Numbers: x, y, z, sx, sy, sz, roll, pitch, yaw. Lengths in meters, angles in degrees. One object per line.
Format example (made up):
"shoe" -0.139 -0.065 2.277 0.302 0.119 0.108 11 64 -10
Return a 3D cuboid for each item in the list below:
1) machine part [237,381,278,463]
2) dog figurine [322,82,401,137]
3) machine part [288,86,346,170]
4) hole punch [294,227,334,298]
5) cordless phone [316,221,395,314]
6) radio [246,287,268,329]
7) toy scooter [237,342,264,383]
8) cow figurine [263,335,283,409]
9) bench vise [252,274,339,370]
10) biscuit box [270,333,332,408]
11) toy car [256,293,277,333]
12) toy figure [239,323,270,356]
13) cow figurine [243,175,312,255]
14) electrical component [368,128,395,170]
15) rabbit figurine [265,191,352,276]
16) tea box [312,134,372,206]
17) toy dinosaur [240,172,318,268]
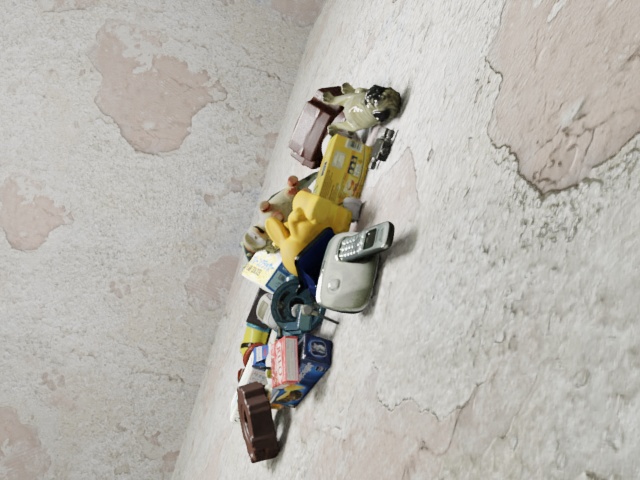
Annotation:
"machine part" -0.145 0.404 1.203 0.179 0.056 0.179 172 90 -72
"dog figurine" 0.125 -0.298 1.201 0.191 0.121 0.172 4 31 42
"machine part" 0.015 -0.294 1.399 0.201 0.087 0.201 -32 -28 -56
"hole punch" 0.021 0.055 1.053 0.142 0.092 0.115 -47 -26 -23
"cordless phone" 0.072 0.048 0.906 0.184 0.089 0.146 -31 42 64
"radio" -0.147 0.148 1.601 0.230 0.073 0.131 -72 7 -55
"toy scooter" -0.199 0.375 1.570 0.135 0.075 0.183 -144 69 -75
"cow figurine" -0.103 0.317 1.265 0.098 0.068 0.167 129 156 -58
"bench vise" -0.051 0.178 1.148 0.240 0.129 0.223 141 143 -74
"biscuit box" -0.041 0.270 1.096 0.063 0.059 0.202 -84 18 -44
"toy car" -0.104 0.180 1.326 0.162 0.103 0.109 38 109 59
"toy figure" -0.195 0.285 1.665 0.089 0.082 0.180 166 124 -76
"cow figurine" -0.105 -0.047 1.265 0.195 0.086 0.127 -46 -16 -21
"electrical component" 0.129 -0.188 1.125 0.063 0.021 0.094 -113 44 -70
"rabbit figurine" -0.039 -0.013 1.122 0.163 0.121 0.173 18 92 33
"tea box" 0.048 -0.142 1.227 0.068 0.098 0.169 168 122 -74
"toy dinosaur" -0.108 -0.055 1.536 0.131 0.192 0.405 138 147 -61
